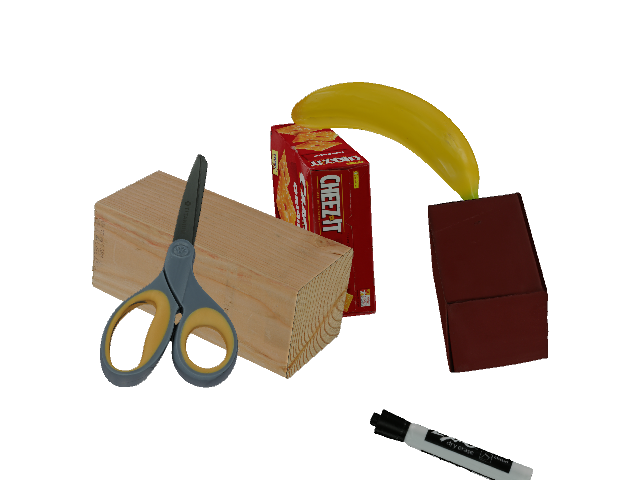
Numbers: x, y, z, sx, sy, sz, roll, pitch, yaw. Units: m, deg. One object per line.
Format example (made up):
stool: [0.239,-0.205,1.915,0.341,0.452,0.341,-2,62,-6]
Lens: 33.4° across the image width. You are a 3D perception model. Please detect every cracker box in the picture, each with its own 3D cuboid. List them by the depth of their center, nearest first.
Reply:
cracker box: [-0.001,-0.029,1.168,0.072,0.164,0.214,-8,19,-10]

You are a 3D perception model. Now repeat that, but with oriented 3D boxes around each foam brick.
foam brick: [0.086,0.021,0.556,0.051,0.053,0.078,-7,42,4]

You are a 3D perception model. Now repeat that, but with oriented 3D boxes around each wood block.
wood block: [-0.087,0.025,0.916,0.206,0.090,0.090,22,32,23]

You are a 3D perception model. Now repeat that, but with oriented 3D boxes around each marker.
marker: [0.093,0.151,0.772,0.121,0.020,0.020,21,4,11]

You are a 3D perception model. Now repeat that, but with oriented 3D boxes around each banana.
banana: [0.053,-0.085,0.828,0.198,0.070,0.037,34,22,33]

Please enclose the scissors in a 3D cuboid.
scissors: [-0.080,0.022,0.726,0.096,0.201,0.016,20,-39,7]
